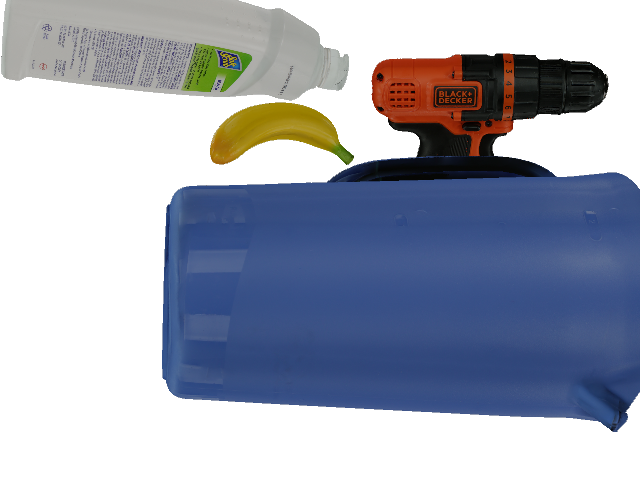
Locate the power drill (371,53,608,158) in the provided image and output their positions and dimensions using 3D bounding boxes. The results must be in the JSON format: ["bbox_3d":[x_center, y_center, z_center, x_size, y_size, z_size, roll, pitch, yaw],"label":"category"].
[{"bbox_3d":[0.134,-0.061,0.871,0.184,0.188,0.057,2,24,7],"label":"power drill"}]

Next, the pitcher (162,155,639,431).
[{"bbox_3d":[0.041,0.021,0.562,0.242,0.145,0.149,1,0,-7],"label":"pitcher"}]

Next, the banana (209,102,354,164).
[{"bbox_3d":[-0.044,-0.108,1.065,0.197,0.070,0.037,-6,-40,-46],"label":"banana"}]

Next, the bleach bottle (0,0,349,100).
[{"bbox_3d":[-0.104,-0.145,0.796,0.250,0.068,0.103,9,-27,-14],"label":"bleach bottle"}]
